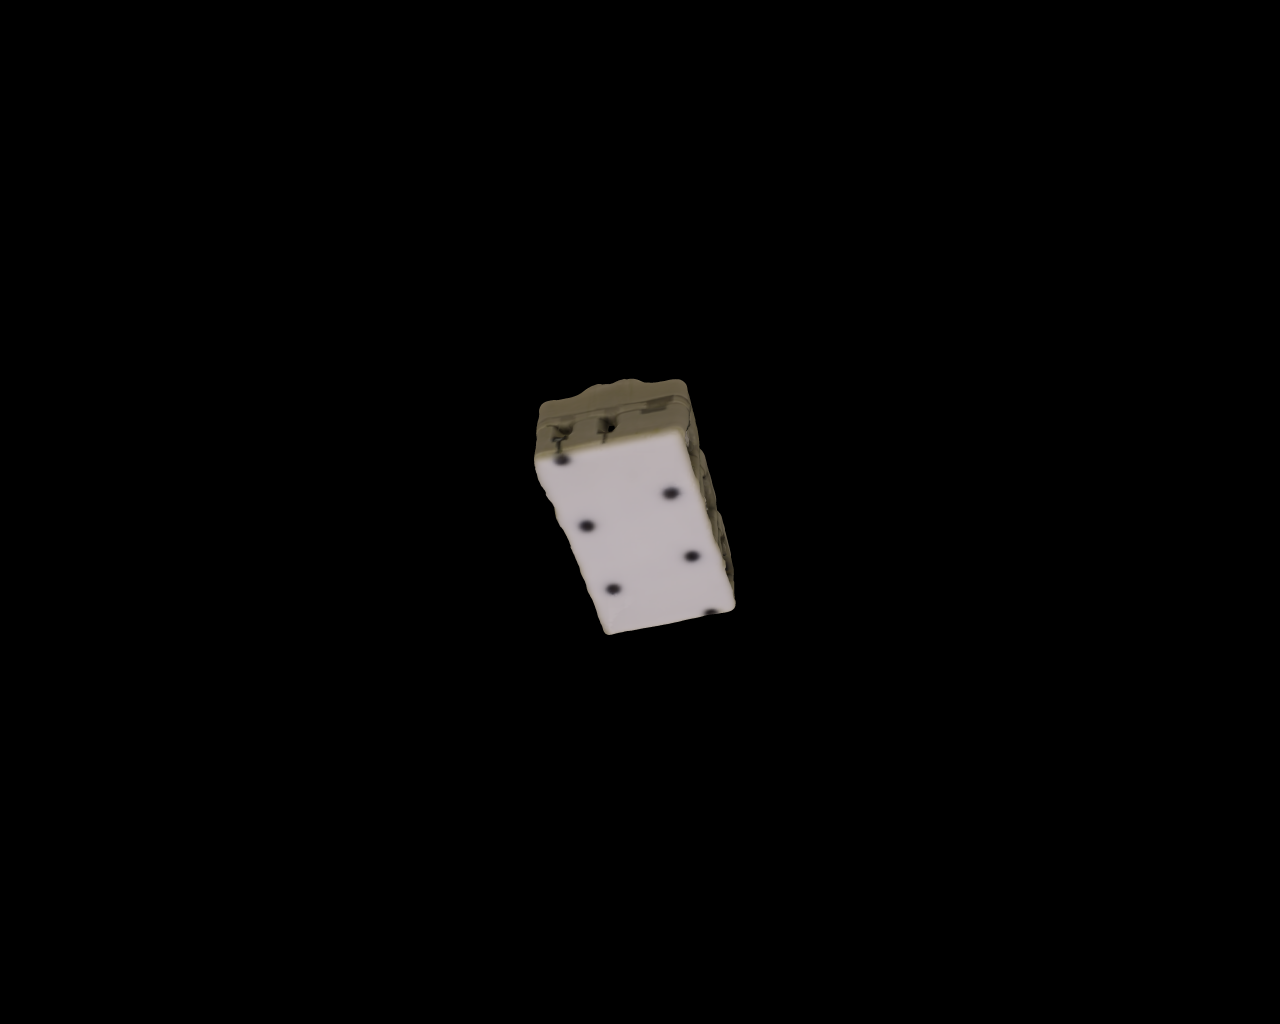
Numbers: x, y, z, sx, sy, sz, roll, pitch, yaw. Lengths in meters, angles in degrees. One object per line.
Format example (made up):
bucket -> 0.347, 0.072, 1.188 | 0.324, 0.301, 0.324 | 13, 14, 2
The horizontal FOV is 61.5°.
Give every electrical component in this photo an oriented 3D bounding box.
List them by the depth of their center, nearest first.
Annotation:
electrical component -> 0.001, -0.003, 0.650 | 0.089, 0.150, 0.062 | -11, 39, 9
